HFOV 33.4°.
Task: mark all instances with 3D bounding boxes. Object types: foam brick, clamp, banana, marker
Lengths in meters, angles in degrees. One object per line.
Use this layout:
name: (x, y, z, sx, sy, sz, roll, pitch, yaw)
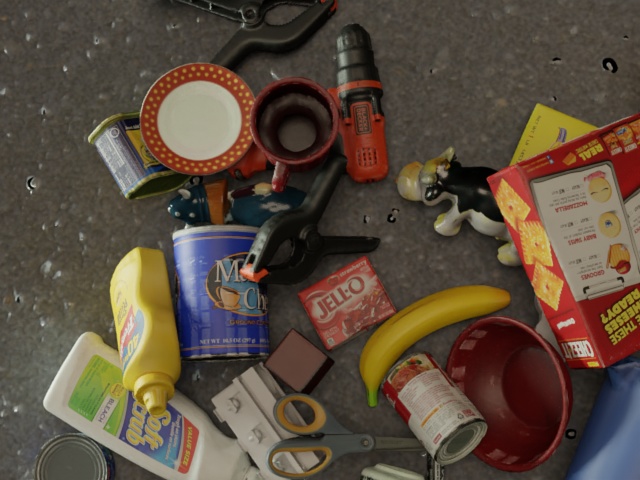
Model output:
foam brick: (-0.021, 0.134, 1.156, 0.053, 0.078, 0.051, 37, 86, 10)
clamp: (-0.086, -0.263, 1.248, 0.210, 0.036, 0.164, -21, 72, 0)
banana: (0.113, 0.098, 1.163, 0.198, 0.037, 0.069, -37, 120, 2)
clamp: (-0.008, 0.001, 1.151, 0.171, 0.039, 0.120, -42, 113, -19)
marker: (0.124, 0.263, 1.145, 0.020, 0.020, 0.121, 0, 81, 7)

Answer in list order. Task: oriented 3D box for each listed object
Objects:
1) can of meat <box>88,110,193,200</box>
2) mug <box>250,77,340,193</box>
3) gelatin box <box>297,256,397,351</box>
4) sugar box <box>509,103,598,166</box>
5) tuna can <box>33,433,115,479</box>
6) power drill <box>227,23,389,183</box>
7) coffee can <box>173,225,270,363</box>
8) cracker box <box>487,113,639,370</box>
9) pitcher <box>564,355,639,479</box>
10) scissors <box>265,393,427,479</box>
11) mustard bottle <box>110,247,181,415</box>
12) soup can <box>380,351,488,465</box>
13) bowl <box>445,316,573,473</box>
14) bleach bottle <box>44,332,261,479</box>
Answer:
can of meat: (-0.196, -0.097, 1.204, 0.058, 0.101, 0.084, -38, 79, 34)
mug: (-0.029, -0.106, 1.135, 0.093, 0.081, 0.117, 13, 83, 2)
gelatin box: (0.030, 0.071, 1.183, 0.089, 0.030, 0.073, -29, 78, 1)
sugar box: (0.300, -0.072, 1.164, 0.176, 0.048, 0.093, 23, 85, 11)
tuna can: (-0.273, 0.258, 1.189, 0.086, 0.033, 0.086, -1, 81, 7)
power drill: (-0.020, -0.147, 1.210, 0.188, 0.057, 0.184, -8, 80, 6)
coffee can: (-0.107, 0.061, 1.165, 0.103, 0.103, 0.140, -4, 81, 6)
cracker box: (0.286, 0.001, 1.073, 0.164, 0.072, 0.214, -23, 90, -21)
pitcher: (0.321, 0.247, 1.077, 0.149, 0.145, 0.243, 24, 88, 22)
scissors: (0.035, 0.195, 1.115, 0.201, 0.016, 0.096, -11, 81, -20)
mustard bottle: (-0.183, 0.105, 1.133, 0.058, 0.096, 0.192, 10, 40, -27)
soup can: (0.119, 0.176, 1.117, 0.068, 0.068, 0.102, -39, 55, 0)
bowl: (0.206, 0.157, 1.110, 0.162, 0.055, 0.162, 5, 97, 49)
bleach bottle: (-0.171, 0.203, 1.172, 0.251, 0.068, 0.102, 27, 79, 7)
